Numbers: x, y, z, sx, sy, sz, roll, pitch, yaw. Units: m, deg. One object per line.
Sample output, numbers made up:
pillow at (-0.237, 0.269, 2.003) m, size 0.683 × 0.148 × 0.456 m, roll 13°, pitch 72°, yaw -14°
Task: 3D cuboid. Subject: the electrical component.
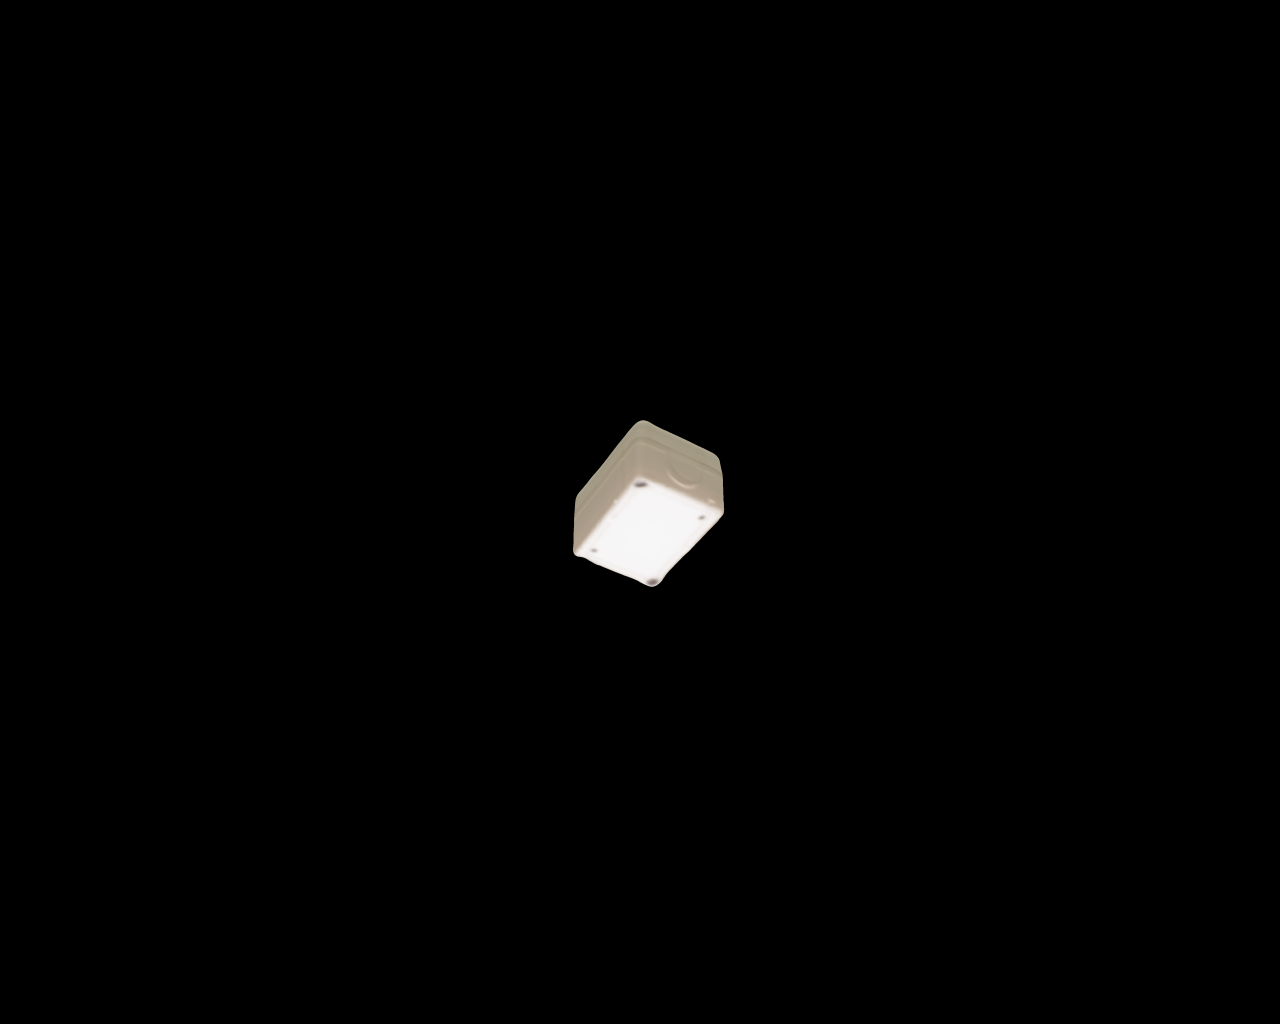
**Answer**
electrical component at (0.001, -0.003, 0.650) m, size 0.062 × 0.061 × 0.096 m, roll 24°, pitch -50°, yaw -22°
